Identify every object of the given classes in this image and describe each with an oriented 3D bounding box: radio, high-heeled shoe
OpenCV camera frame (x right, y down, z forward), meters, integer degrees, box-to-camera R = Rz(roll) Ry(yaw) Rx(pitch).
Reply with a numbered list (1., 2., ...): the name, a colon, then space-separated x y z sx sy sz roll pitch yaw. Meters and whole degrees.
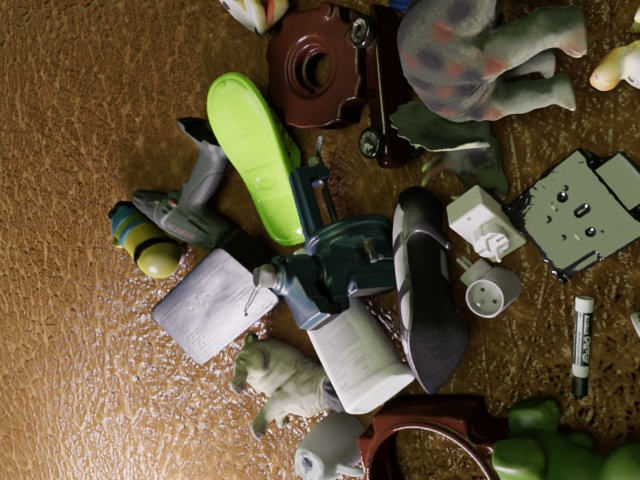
1. radio: -0.163 0.094 0.874 0.131 0.073 0.229 45 120 -7
2. high-heeled shoe: 0.123 0.060 0.682 0.145 0.086 0.248 -123 32 -62

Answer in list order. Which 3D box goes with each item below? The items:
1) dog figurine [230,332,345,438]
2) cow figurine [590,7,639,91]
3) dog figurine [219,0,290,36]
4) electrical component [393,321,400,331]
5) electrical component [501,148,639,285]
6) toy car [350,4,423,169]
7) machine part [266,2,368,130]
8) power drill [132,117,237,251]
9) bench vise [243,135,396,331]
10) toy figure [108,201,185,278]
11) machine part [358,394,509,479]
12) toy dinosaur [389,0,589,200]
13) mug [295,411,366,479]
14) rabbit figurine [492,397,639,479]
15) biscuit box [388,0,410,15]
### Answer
1. dog figurine: -0.025 0.193 0.818 0.191 0.121 0.172 -31 83 19
2. cow figurine: 0.351 -0.198 0.515 0.098 0.068 0.167 45 120 13
3. dog figurine: -0.052 -0.417 0.737 0.219 0.191 0.109 -44 66 -5
4. electrical component: 0.145 0.133 0.717 0.078 0.045 0.102 -28 83 5
5. electrical component: 0.288 -0.033 0.586 0.134 0.058 0.115 -44 75 31
6. toy car: 0.082 -0.190 0.679 0.053 0.089 0.202 -2 95 55
7. machine part: 0.000 -0.237 0.750 0.180 0.056 0.179 7 102 34
8. power drill: -0.225 -0.098 0.908 0.232 0.086 0.207 33 110 24
9. bench vise: 0.002 -0.007 0.709 0.128 0.224 0.240 120 138 -60
10. toy figure: -0.325 0.000 0.984 0.180 0.089 0.082 42 124 19
11. machine part: 0.159 0.312 0.707 0.201 0.087 0.201 -12 92 34
12. toy dinosaur: 0.143 -0.180 0.521 0.192 0.404 0.131 -15 62 16
13. mug: 0.021 0.315 0.787 0.110 0.107 0.080 23 111 32
14. rabbit figurine: 0.296 0.267 0.586 0.170 0.121 0.159 -12 97 37
15. biscuit box: 0.144 -0.367 0.630 0.063 0.059 0.202 25 110 29
